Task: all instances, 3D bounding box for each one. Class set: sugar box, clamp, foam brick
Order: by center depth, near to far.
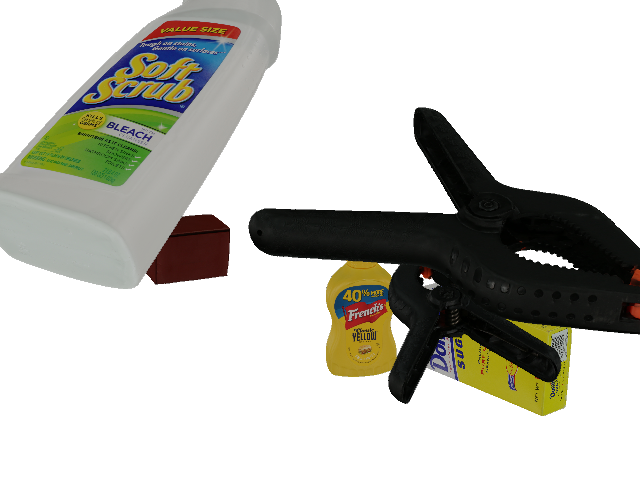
[{"bbox_3d":[0.077,-0.002,0.566,0.164,0.036,0.210,-30,45,-33],"label":"clamp"},{"bbox_3d":[0.105,0.056,0.788,0.120,0.039,0.171,2,36,-3],"label":"clamp"},{"bbox_3d":[-0.136,0.008,1.072,0.078,0.051,0.053,-6,21,-23],"label":"foam brick"},{"bbox_3d":[0.177,0.109,1.114,0.048,0.093,0.177,-11,19,-42],"label":"sugar box"}]

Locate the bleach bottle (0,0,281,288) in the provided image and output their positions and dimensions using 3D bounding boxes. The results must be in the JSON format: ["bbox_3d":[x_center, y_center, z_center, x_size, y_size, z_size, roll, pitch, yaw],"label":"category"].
[{"bbox_3d":[-0.098,-0.089,0.657,0.103,0.250,0.068,15,-37,17],"label":"bleach bottle"}]

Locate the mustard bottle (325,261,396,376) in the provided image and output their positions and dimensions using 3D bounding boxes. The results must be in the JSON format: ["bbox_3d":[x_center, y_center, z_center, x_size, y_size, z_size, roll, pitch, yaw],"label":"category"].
[{"bbox_3d":[0.056,0.088,1.443,0.096,0.192,0.058,-3,21,-7],"label":"mustard bottle"}]
